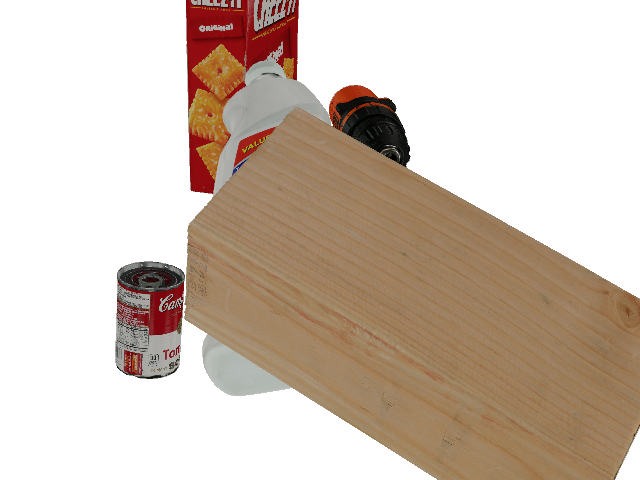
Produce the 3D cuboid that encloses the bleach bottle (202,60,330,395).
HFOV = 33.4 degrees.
[{"bbox_3d":[-0.034,-0.024,0.720,0.102,0.251,0.068,-11,-37,3],"label":"bleach bottle"}]

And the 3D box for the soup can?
[{"bbox_3d":[-0.175,0.081,1.088,0.068,0.102,0.068,5,21,-2],"label":"soup can"}]

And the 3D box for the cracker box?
[{"bbox_3d":[-0.073,-0.169,1.068,0.072,0.214,0.164,8,22,14],"label":"cracker box"}]

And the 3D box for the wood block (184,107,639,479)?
[{"bbox_3d":[0.046,0.039,0.500,0.206,0.090,0.090,30,-33,13],"label":"wood block"}]

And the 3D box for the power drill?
[{"bbox_3d":[0.045,-0.029,0.911,0.057,0.188,0.184,-4,21,-4],"label":"power drill"}]
